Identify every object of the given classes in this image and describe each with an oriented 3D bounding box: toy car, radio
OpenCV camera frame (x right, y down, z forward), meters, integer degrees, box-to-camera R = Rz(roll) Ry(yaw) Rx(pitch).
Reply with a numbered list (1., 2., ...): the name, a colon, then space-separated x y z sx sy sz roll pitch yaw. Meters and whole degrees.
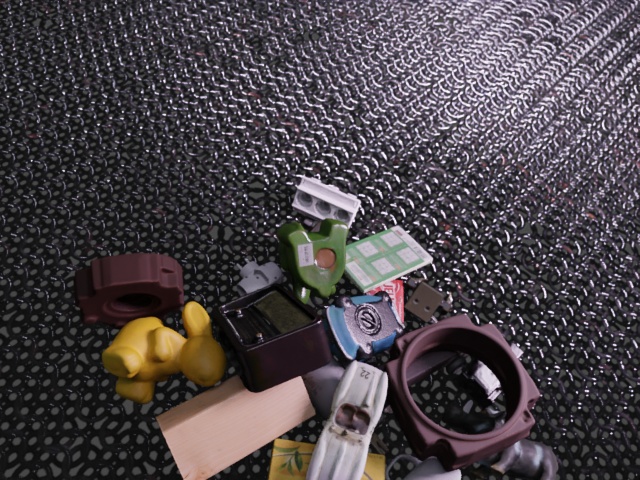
1. toy car: 0.040 0.272 0.769 0.074 0.056 0.202 20 60 6
2. toy car: 0.060 0.149 0.903 0.161 0.103 0.109 -12 71 -42
3. toy car: 0.157 0.217 0.917 0.202 0.053 0.089 -24 53 -18
4. radio: -0.084 0.143 0.834 0.131 0.230 0.073 -19 104 -17

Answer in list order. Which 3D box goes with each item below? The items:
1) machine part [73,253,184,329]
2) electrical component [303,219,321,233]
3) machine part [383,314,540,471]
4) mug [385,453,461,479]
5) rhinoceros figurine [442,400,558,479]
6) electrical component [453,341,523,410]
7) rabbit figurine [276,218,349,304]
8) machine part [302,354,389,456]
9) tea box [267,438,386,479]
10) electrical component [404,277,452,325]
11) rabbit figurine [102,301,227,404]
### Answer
1. machine part: -0.303 0.084 0.864 0.179 0.179 0.056 -8 60 -14
2. electrical component: -0.002 -0.003 1.057 0.094 0.021 0.063 32 58 11
3. machine part: 0.210 0.227 0.824 0.201 0.087 0.201 -17 54 -14
4. mug: 0.154 0.367 0.806 0.110 0.080 0.107 38 48 22
5. rhinoceros figurine: 0.285 0.324 0.853 0.190 0.073 0.112 26 58 8
6. electrical component: 0.299 0.227 0.935 0.075 0.047 0.119 42 60 18
7. rabbit figurine: -0.017 0.033 0.966 0.121 0.170 0.159 -18 102 -18
8. machine part: 0.021 0.244 0.861 0.079 0.079 0.243 -32 68 -26
9. tea box: 0.006 0.358 0.788 0.170 0.068 0.098 9 55 -4
10. electrical component: 0.200 0.113 1.001 0.102 0.045 0.078 28 85 13
11. rabbit figurine: -0.221 0.182 0.842 0.173 0.121 0.162 5 31 17
